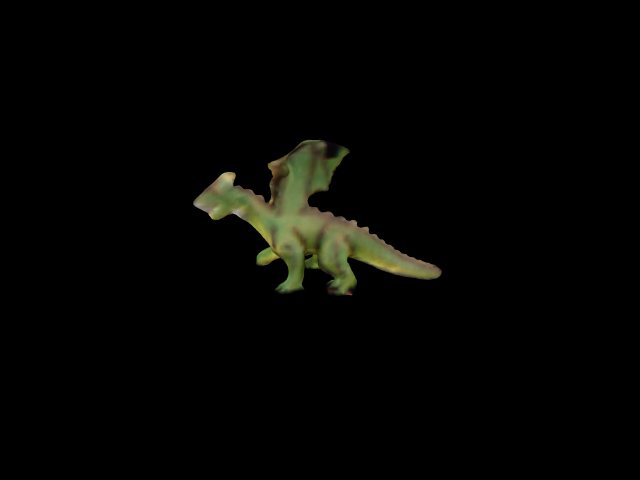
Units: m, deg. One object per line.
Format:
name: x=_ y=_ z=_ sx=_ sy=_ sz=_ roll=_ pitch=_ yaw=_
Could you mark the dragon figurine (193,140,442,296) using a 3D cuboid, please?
dragon figurine: x=0.003 y=-0.043 z=0.850 sx=0.410 sy=0.239 sz=0.124 roll=-1 pitch=20 yaw=-2
